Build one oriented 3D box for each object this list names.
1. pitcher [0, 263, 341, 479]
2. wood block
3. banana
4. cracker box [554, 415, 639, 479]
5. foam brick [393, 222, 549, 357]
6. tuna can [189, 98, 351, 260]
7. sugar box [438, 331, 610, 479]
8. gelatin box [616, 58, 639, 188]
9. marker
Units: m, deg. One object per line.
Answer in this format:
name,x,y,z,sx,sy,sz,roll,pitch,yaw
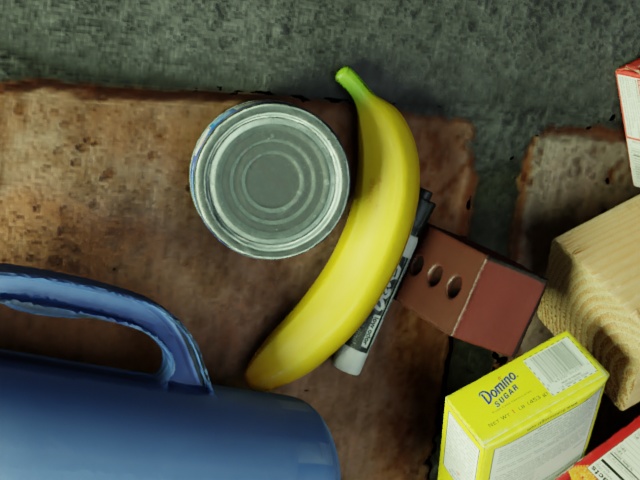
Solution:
pitcher,-0.111,0.114,0.546,0.242,0.145,0.149,11,142,-33
wood block,0.256,0.012,0.696,0.205,0.091,0.090,-25,144,-17
banana,0.015,0.002,0.624,0.069,0.037,0.198,17,96,-1
cracker box,0.218,0.189,0.721,0.213,0.072,0.164,-31,144,-21
foam brick,0.088,0.028,0.642,0.051,0.078,0.053,20,96,-29
tuna can,-0.027,-0.033,0.576,0.086,0.034,0.086,-1,99,-9
sugar box,0.121,0.139,0.675,0.093,0.048,0.176,-24,145,-18
gelatin box,0.238,-0.085,0.706,0.073,0.030,0.089,-25,116,-17
marker,0.040,0.025,0.650,0.020,0.020,0.121,20,97,-30
